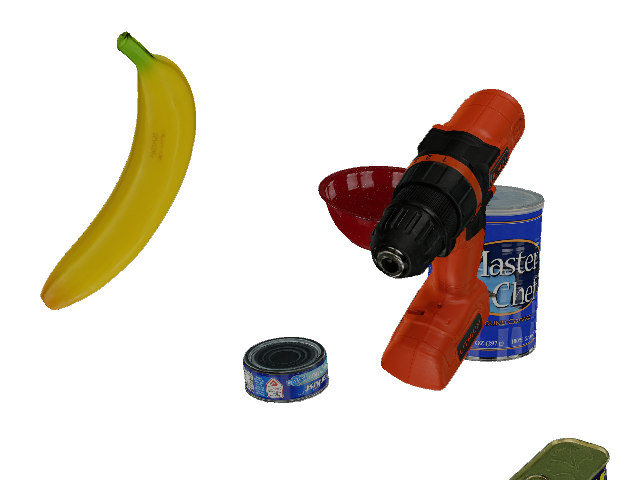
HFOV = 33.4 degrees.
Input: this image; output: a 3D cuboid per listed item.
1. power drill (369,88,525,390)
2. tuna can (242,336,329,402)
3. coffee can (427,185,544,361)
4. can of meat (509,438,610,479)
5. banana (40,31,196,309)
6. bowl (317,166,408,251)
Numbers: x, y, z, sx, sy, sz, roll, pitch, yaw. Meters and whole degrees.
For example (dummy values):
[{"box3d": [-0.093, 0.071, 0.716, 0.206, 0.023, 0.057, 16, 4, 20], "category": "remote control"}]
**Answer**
[{"box3d": [0.082, 0.013, 0.723, 0.057, 0.188, 0.184, 22, 45, 20], "category": "power drill"}, {"box3d": [-0.035, 0.129, 1.073, 0.086, 0.034, 0.086, -4, 19, 1], "category": "tuna can"}, {"box3d": [0.149, 0.027, 0.975, 0.103, 0.140, 0.103, 0, 14, 0], "category": "coffee can"}, {"box3d": [0.205, 0.231, 0.908, 0.058, 0.084, 0.101, 10, 28, 43], "category": "can of meat"}, {"box3d": [-0.121, -0.038, 0.672, 0.069, 0.198, 0.037, 9, 29, -26], "category": "banana"}, {"box3d": [0.076, -0.029, 1.174, 0.162, 0.055, 0.162, 4, 25, -2], "category": "bowl"}]
